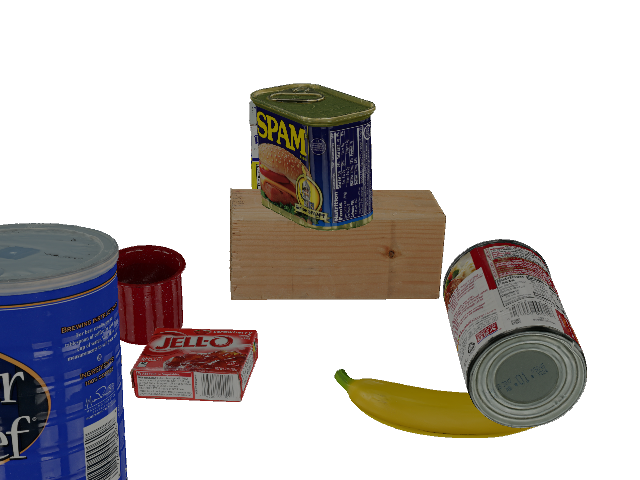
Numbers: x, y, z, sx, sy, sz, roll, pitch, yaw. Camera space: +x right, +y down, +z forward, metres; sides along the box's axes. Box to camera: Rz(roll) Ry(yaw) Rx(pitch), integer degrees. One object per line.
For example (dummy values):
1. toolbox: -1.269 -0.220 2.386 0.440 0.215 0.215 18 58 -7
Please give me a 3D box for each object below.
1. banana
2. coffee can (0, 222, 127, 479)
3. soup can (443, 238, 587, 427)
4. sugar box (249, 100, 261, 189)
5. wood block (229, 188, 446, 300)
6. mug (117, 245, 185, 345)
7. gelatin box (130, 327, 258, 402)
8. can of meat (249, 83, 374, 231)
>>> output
1. banana: 0.109 0.135 0.885 0.198 0.037 0.069 8 34 0
2. coffee can: -0.152 0.071 0.546 0.103 0.140 0.103 0 16 0
3. soup can: 0.112 0.052 0.623 0.068 0.068 0.102 0 28 -1
4. sugar box: -0.059 -0.070 1.247 0.048 0.176 0.093 -5 26 -2
5. wood block: 0.013 0.003 1.068 0.206 0.091 0.090 0 20 -6
6. mug: -0.203 0.058 1.190 0.117 0.081 0.093 25 36 38
7. gelatin box: -0.100 0.099 0.863 0.089 0.030 0.073 1 22 8
8. can of meat: -0.005 -0.060 0.759 0.057 0.084 0.102 -15 25 -29
